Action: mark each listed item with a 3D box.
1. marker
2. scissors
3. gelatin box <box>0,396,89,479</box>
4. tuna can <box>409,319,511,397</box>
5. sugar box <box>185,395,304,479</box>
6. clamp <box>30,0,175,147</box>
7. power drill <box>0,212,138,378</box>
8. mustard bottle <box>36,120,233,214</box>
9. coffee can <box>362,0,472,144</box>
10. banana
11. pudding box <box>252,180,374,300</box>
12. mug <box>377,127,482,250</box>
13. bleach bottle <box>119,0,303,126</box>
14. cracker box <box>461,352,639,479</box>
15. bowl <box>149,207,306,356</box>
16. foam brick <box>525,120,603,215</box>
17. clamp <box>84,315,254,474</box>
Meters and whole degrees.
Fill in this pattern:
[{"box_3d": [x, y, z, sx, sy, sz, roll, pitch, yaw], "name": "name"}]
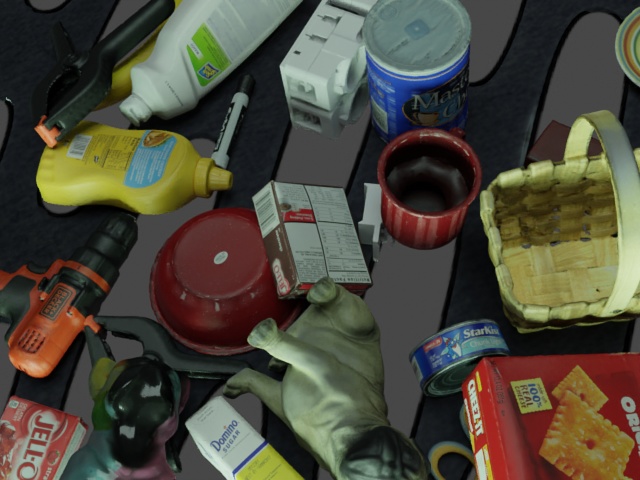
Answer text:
[{"box_3d": [-0.091, -0.126, 1.127, 0.020, 0.020, 0.121, 11, 64, 12], "name": "marker"}, {"box_3d": [0.167, 0.229, 0.910, 0.096, 0.016, 0.202, -30, 67, -3], "name": "scissors"}, {"box_3d": [-0.263, 0.194, 0.970, 0.073, 0.030, 0.089, 15, 65, 14], "name": "gelatin box"}, {"box_3d": [0.124, 0.105, 0.941, 0.086, 0.086, 0.034, -18, 63, -3], "name": "tuna can"}, {"box_3d": [-0.035, 0.213, 0.897, 0.048, 0.093, 0.176, -39, 65, -15], "name": "sugar box"}, {"box_3d": [-0.239, -0.182, 1.116, 0.165, 0.036, 0.210, -14, 43, 24], "name": "clamp"}, {"box_3d": [-0.293, 0.023, 1.049, 0.188, 0.057, 0.184, 23, 65, 18], "name": "power drill"}, {"box_3d": [-0.182, -0.071, 1.085, 0.192, 0.058, 0.096, 7, 50, 10], "name": "mustard bottle"}, {"box_3d": [0.097, -0.165, 1.057, 0.103, 0.140, 0.103, -3, 62, 5], "name": "coffee can"}, {"box_3d": [-0.194, -0.202, 1.174, 0.070, 0.037, 0.197, 18, 61, 41], "name": "banana"}, {"box_3d": [-0.007, 0.001, 1.010, 0.089, 0.039, 0.113, 4, 61, -37], "name": "pudding box"}, {"box_3d": [0.103, -0.052, 0.984, 0.093, 0.081, 0.117, 24, 66, 12], "name": "mug"}, {"box_3d": [-0.122, -0.222, 1.137, 0.250, 0.102, 0.068, -48, 34, -17], "name": "bleach bottle"}, {"box_3d": [0.237, 0.178, 0.868, 0.213, 0.072, 0.164, 0, 61, -12], "name": "cracker box"}, {"box_3d": [-0.091, 0.027, 1.025, 0.162, 0.055, 0.162, -3, 62, 5], "name": "bowl"}, {"box_3d": [0.245, -0.070, 1.039, 0.078, 0.053, 0.051, 28, 68, 18], "name": "foam brick"}, {"box_3d": [-0.157, 0.133, 0.987, 0.172, 0.039, 0.120, 25, 66, 19], "name": "clamp"}]
